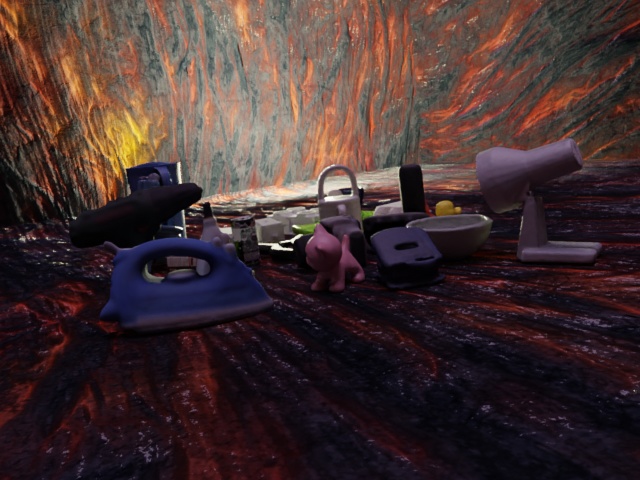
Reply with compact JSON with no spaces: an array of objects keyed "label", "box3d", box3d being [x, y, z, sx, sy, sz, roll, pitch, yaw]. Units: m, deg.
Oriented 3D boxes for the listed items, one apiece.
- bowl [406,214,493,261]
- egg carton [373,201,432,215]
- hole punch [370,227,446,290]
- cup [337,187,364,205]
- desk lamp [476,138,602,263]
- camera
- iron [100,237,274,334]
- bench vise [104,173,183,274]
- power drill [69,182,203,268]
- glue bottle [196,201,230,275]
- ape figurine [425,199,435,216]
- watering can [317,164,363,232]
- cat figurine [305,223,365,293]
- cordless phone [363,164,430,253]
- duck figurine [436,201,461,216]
[{"label":"bowl","box3d":[0.254,-0.001,1.123,0.167,0.075,0.167,-6,10,1]},{"label":"egg carton","box3d":[0.211,-0.060,1.482,0.151,0.069,0.107,-15,14,-41]},{"label":"hole punch","box3d":[0.149,0.028,0.978,0.109,0.091,0.101,-9,11,-12]},{"label":"cup","box3d":[0.100,-0.111,1.754,0.092,0.095,0.117,-11,12,-25]},{"label":"desk lamp","box3d":[0.392,-0.072,1.035,0.202,0.213,0.118,1,13,33]},{"label":"camera","box3d":[0.011,0.004,1.166,0.137,0.101,0.143,-10,11,-19]},{"label":"iron","box3d":[-0.208,0.057,0.896,0.258,0.141,0.118,-8,11,-6]},{"label":"bench vise","box3d":[-0.387,-0.035,1.282,0.121,0.220,0.207,-4,11,11]},{"label":"power drill","box3d":[-0.308,0.014,1.004,0.230,0.208,0.075,-8,11,-12]},{"label":"glue bottle","box3d":[-0.185,0.018,1.007,0.078,0.173,0.037,-14,13,-37]},{"label":"ape figurine","box3d":[0.243,-0.058,1.387,0.078,0.092,0.076,-7,11,-2]},{"label":"watering can","box3d":[0.042,-0.080,1.342,0.101,0.194,0.172,-11,12,-24]},{"label":"cat figurine","box3d":[0.020,0.027,0.991,0.067,0.118,0.128,1,13,34]},{"label":"cordless phone","box3d":[0.163,-0.068,1.234,0.147,0.185,0.094,-5,11,9]},{"label":"duck figurine","box3d":[0.285,-0.047,1.318,0.105,0.086,0.077,-10,11,-21]}]
